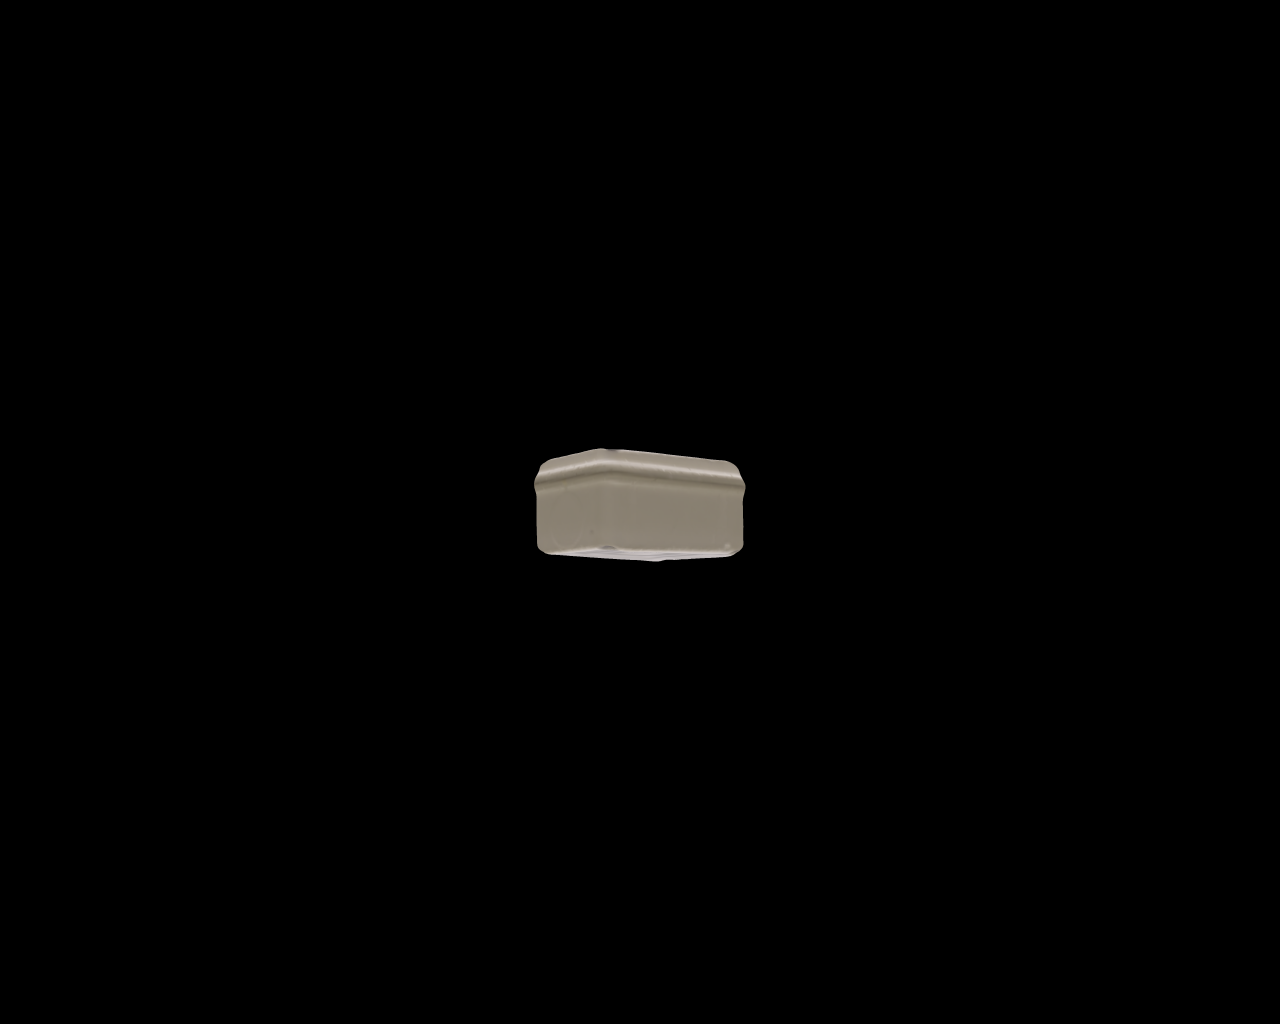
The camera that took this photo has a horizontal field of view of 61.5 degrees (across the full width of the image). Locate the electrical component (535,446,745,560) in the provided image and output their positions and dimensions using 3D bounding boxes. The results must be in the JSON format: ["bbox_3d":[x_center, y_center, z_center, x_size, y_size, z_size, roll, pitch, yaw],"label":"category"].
[{"bbox_3d":[0.001,-0.003,0.650,0.113,0.057,0.078,5,-8,-40],"label":"electrical component"}]
